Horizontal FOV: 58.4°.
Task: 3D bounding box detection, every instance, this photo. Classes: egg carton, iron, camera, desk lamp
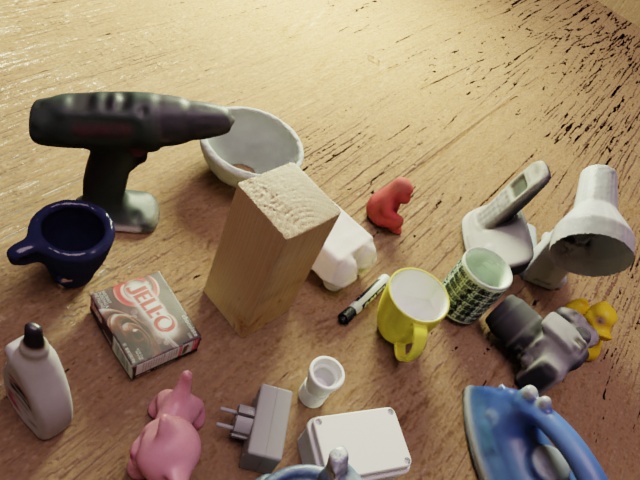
[{"bbox_3d":[0.008,0.003,0.849,0.150,0.069,0.107,42,47,14],"label":"egg carton"},{"bbox_3d":[0.271,0.265,0.689,0.119,0.141,0.258,-6,54,-29],"label":"iron"},{"bbox_3d":[0.330,0.137,0.858,0.143,0.100,0.136,-27,66,-39],"label":"camera"},{"bbox_3d":[0.415,-0.010,0.947,0.118,0.213,0.203,23,45,-4],"label":"desk lamp"}]

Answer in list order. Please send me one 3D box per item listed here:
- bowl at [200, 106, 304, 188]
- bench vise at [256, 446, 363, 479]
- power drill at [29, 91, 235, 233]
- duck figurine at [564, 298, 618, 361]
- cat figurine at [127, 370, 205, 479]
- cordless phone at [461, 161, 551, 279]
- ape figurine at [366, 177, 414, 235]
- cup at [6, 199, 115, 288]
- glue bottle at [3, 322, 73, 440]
[{"bbox_3d":[-0.114,-0.132,0.908,0.168,0.074,0.167,13,47,-14],"label":"bowl"},{"bbox_3d":[0.024,0.275,0.512,0.207,0.219,0.122,37,46,9],"label":"bench vise"},{"bbox_3d":[-0.241,-0.103,0.731,0.230,0.208,0.075,5,49,-21],"label":"power drill"},{"bbox_3d":[0.439,0.131,0.924,0.077,0.086,0.104,16,46,-11],"label":"duck figurine"},{"bbox_3d":[-0.149,0.194,0.575,0.067,0.117,0.128,17,46,-10],"label":"cat figurine"},{"bbox_3d":[0.317,-0.031,0.941,0.094,0.185,0.147,11,47,-15],"label":"cordless phone"},{"bbox_3d":[0.123,-0.065,0.946,0.076,0.092,0.078,31,45,3],"label":"ape figurine"},{"bbox_3d":[-0.304,0.019,0.674,0.118,0.095,0.091,-28,66,-39],"label":"cup"},{"bbox_3d":[-0.269,0.125,0.542,0.078,0.173,0.037,40,47,13],"label":"glue bottle"}]
